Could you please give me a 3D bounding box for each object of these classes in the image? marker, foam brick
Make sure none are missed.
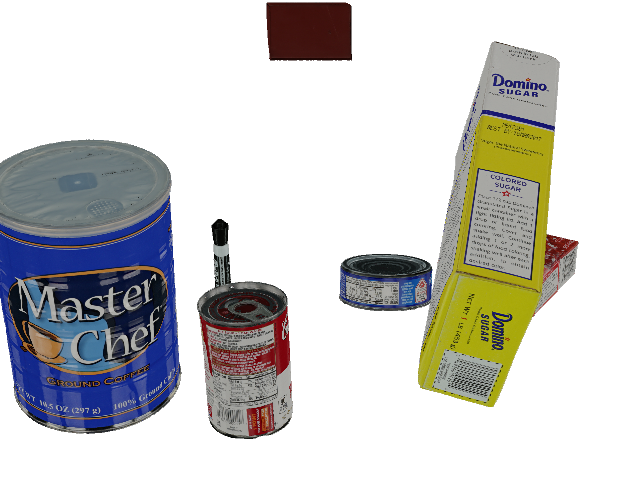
[{"bbox_3d":[-0.111,0.029,1.207,0.020,0.121,0.020,0,33,0],"label":"marker"},{"bbox_3d":[-0.011,-0.195,0.995,0.078,0.051,0.053,-1,15,-4],"label":"foam brick"}]

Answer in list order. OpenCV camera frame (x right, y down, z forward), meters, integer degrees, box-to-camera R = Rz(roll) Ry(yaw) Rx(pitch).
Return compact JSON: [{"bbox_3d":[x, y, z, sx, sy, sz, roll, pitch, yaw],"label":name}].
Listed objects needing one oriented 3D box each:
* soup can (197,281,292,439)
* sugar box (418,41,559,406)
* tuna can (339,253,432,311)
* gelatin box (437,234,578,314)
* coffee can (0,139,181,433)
[{"bbox_3d":[-0.056,0.092,0.816,0.068,0.102,0.068,-2,24,1],"label":"soup can"},{"bbox_3d":[0.090,-0.013,0.552,0.048,0.176,0.093,15,-42,4],"label":"sugar box"},{"bbox_3d":[0.060,0.037,0.981,0.086,0.034,0.086,0,12,0],"label":"tuna can"},{"bbox_3d":[0.133,0.018,0.759,0.073,0.030,0.089,15,27,28],"label":"gelatin box"},{"bbox_3d":[-0.135,0.026,0.624,0.103,0.140,0.103,1,31,-1],"label":"coffee can"}]
